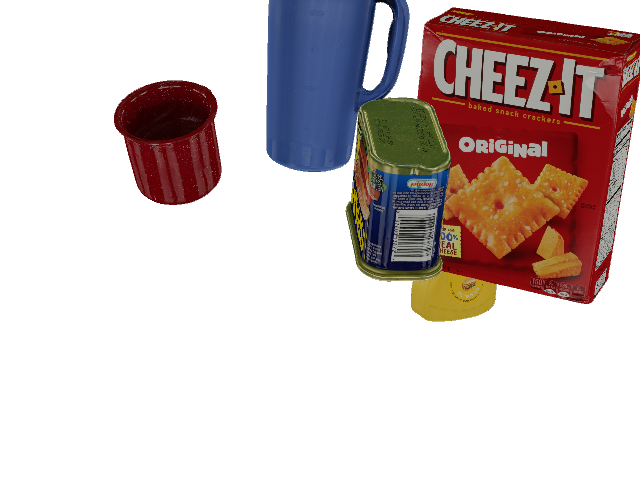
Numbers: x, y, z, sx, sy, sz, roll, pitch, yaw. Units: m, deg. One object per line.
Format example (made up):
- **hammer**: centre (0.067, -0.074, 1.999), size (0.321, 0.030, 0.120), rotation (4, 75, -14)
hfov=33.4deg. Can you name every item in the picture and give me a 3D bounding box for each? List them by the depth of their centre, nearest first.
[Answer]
- **can of meat**: centre (0.051, -0.036, 0.703), size (0.057, 0.084, 0.102), rotation (0, 33, -6)
- **cracker box**: centre (0.161, -0.068, 0.869), size (0.164, 0.214, 0.072), rotation (14, 29, 24)
- **mug**: centre (-0.131, -0.095, 0.986), size (0.093, 0.081, 0.117), rotation (13, 47, 18)
- **mustard bottle**: centre (0.148, -0.012, 1.141), size (0.096, 0.192, 0.058), rotation (-8, 22, -24)
- **pitcher**: centre (0.006, -0.209, 1.289), size (0.144, 0.243, 0.149), rotation (-9, 30, -27)
